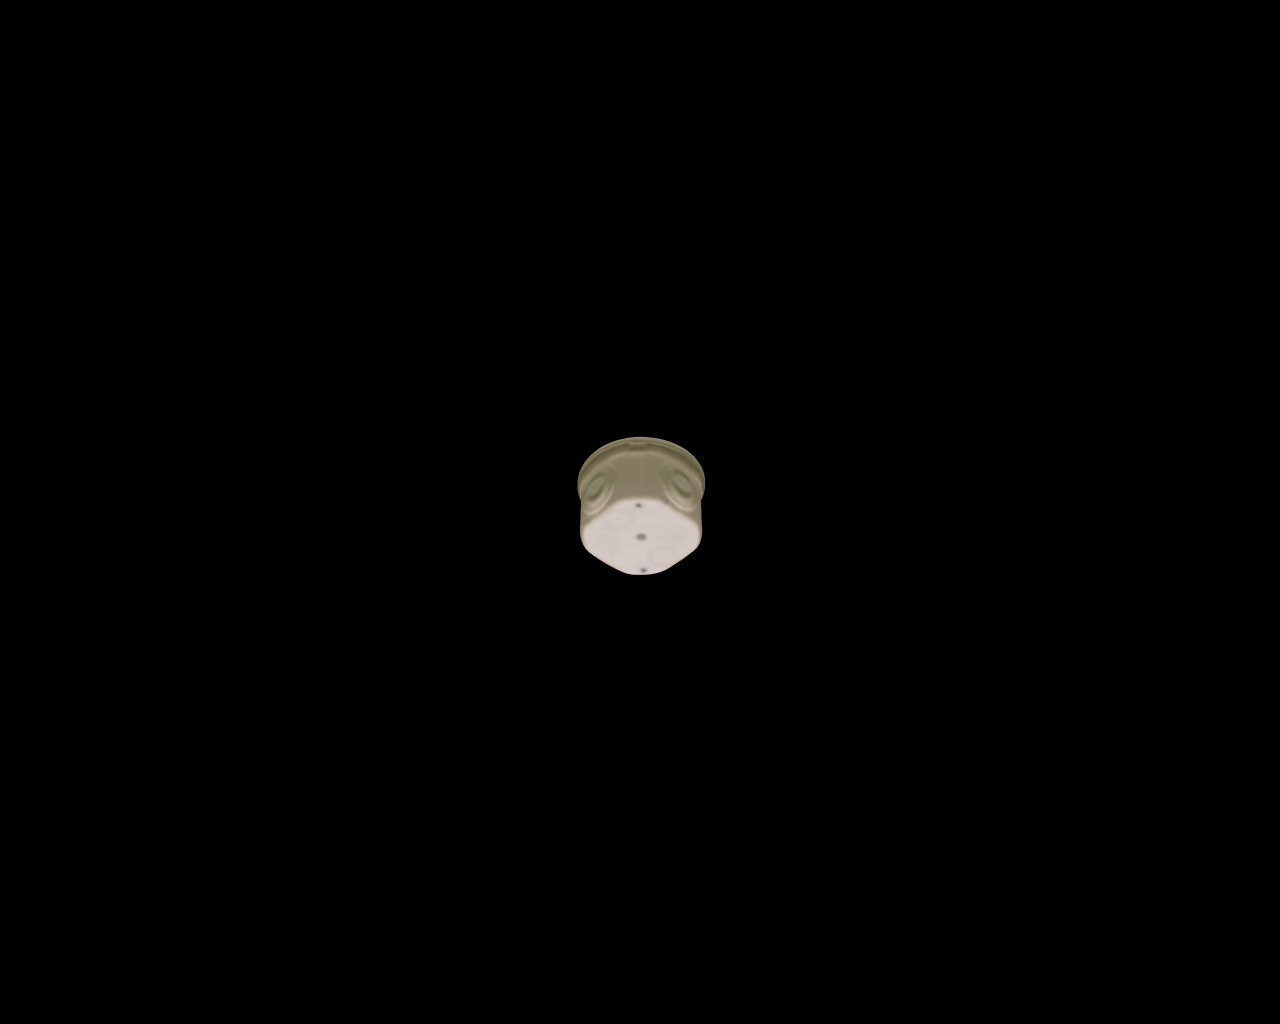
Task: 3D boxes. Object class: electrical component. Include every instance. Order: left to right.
[{"bbox_3d":[0.001,-0.003,0.650,0.080,0.051,0.080,0,-42,0],"label":"electrical component"}]
